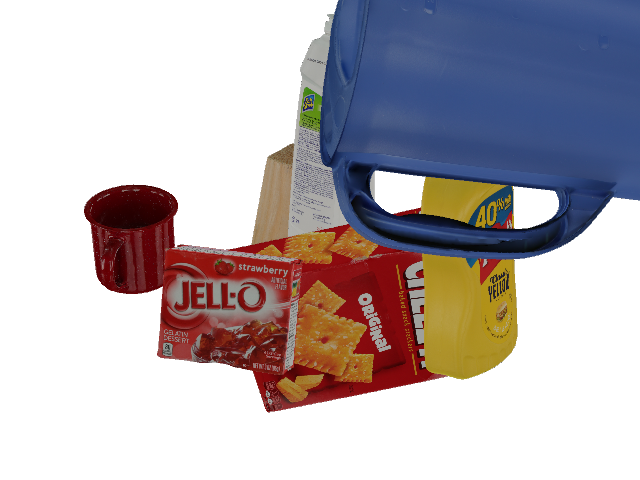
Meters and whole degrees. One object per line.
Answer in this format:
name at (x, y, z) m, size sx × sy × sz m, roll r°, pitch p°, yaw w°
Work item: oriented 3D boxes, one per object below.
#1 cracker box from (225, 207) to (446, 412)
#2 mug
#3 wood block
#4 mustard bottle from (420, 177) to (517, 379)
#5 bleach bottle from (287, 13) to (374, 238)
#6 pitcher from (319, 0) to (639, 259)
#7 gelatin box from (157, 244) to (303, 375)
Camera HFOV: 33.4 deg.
cracker box at (0.032, 0.068, 1.001) m, size 0.213 × 0.164 × 0.072 m, roll -11°, pitch 37°, yaw 2°
mug at (-0.192, 0.007, 1.074) m, size 0.093 × 0.081 × 0.117 m, roll 7°, pitch 32°, yaw 8°
wood block at (-0.029, -0.006, 1.342) m, size 0.090 × 0.206 × 0.090 m, roll 18°, pitch 22°, yaw 15°
mustard bottle at (0.110, -0.001, 0.790) m, size 0.058 × 0.192 × 0.096 m, roll 10°, pitch 24°, yaw 36°
bleach bottle at (0.019, -0.111, 1.136) m, size 0.103 × 0.251 × 0.067 m, roll 20°, pitch 24°, yaw 40°
pitcher at (0.123, -0.078, 0.598) m, size 0.242 × 0.149 × 0.145 m, roll 9°, pitch 35°, yaw -8°
gelatin box at (-0.059, 0.044, 0.692) m, size 0.089 × 0.073 × 0.030 m, roll 7°, pitch 6°, yaw 14°
